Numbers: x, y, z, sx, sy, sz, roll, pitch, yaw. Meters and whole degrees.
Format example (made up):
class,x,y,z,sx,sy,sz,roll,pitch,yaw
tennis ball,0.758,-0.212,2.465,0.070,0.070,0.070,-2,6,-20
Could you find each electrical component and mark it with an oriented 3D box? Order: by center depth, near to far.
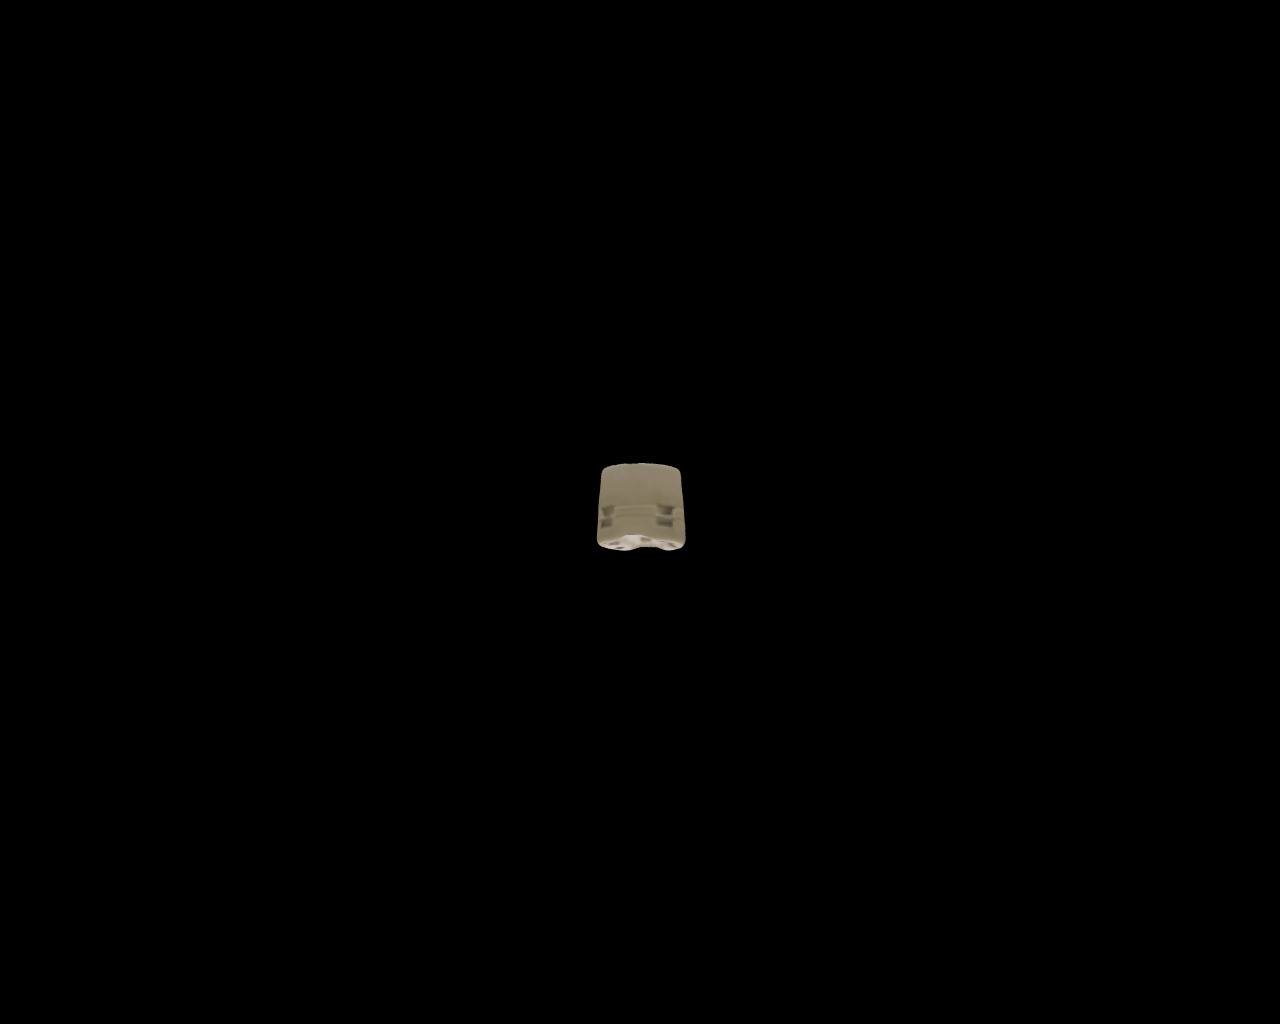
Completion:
class,x,y,z,sx,sy,sz,roll,pitch,yaw
electrical component,0.001,-0.003,0.650,0.055,0.047,0.055,0,-9,0
